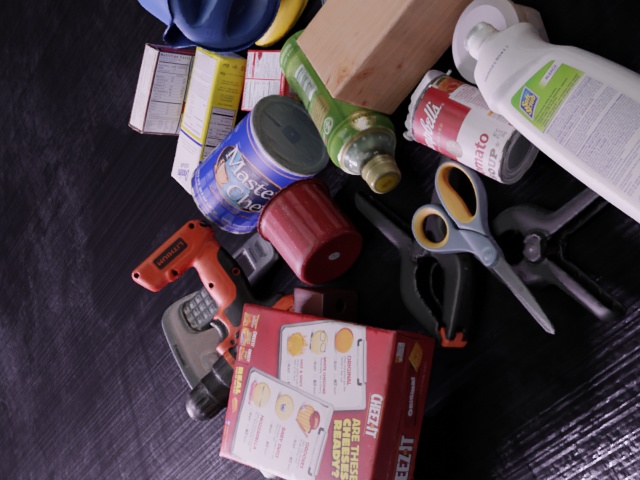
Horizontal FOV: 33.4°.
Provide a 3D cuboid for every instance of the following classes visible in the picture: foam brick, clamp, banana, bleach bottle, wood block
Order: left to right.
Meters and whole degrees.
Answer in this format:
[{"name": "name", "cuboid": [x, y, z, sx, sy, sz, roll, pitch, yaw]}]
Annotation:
[{"name": "banana", "cuboid": [-0.036, -0.294, 1.228, 0.070, 0.037, 0.198, 56, 129, 33]}, {"name": "foam brick", "cuboid": [0.006, 0.091, 1.154, 0.051, 0.052, 0.078, 5, 94, 51]}, {"name": "wood block", "cuboid": [0.084, -0.229, 1.015, 0.206, 0.090, 0.091, -49, 53, 28]}, {"name": "clamp", "cuboid": [0.101, 0.008, 1.051, 0.165, 0.036, 0.210, -27, 64, 49]}, {"name": "clamp", "cuboid": [0.201, 0.016, 0.927, 0.172, 0.039, 0.120, -15, 71, 55]}, {"name": "bleach bottle", "cuboid": [0.215, -0.109, 0.856, 0.251, 0.068, 0.103, 45, 109, 32]}]

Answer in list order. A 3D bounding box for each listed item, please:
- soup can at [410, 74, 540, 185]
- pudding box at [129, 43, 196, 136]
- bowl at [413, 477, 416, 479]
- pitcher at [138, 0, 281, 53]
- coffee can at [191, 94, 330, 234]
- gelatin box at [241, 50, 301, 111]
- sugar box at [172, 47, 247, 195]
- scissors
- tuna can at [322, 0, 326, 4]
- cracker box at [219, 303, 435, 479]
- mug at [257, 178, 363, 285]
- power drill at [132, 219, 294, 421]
[{"name": "soup can", "cuboid": [0.142, -0.100, 0.964, 0.102, 0.068, 0.068, 31, 113, 31]}, {"name": "pudding box", "cuboid": [-0.189, -0.191, 1.371, 0.039, 0.089, 0.113, 32, 113, 46]}, {"name": "bowl", "cuboid": [0.051, 0.264, 1.090, 0.162, 0.055, 0.162, -2, 87, 51]}, {"name": "pitcher", "cuboid": [-0.140, -0.312, 1.269, 0.243, 0.149, 0.145, -141, 50, -61]}, {"name": "coffee can", "cuboid": [-0.069, -0.084, 1.210, 0.141, 0.102, 0.103, -39, 59, 43]}, {"name": "gelatin box", "cuboid": [-0.055, -0.185, 1.253, 0.089, 0.030, 0.073, 14, 100, 53]}, {"name": "sugar box", "cuboid": [-0.139, -0.150, 1.334, 0.093, 0.048, 0.176, -139, 57, -59]}, {"name": "scissors", "cuboid": [0.139, 0.019, 0.963, 0.096, 0.016, 0.202, -42, 53, 36]}, {"name": "tuna can", "cuboid": [0.040, -0.269, 1.137, 0.086, 0.033, 0.086, -2, 87, 50]}, {"name": "cracker box", "cuboid": [0.003, 0.158, 1.054, 0.214, 0.071, 0.164, 6, 86, 45]}, {"name": "mug", "cuboid": [-0.008, 0.001, 1.155, 0.082, 0.093, 0.117, 51, 156, 33]}, {"name": "power drill", "cuboid": [-0.123, 0.085, 1.203, 0.184, 0.057, 0.188, -43, 85, -2]}]
